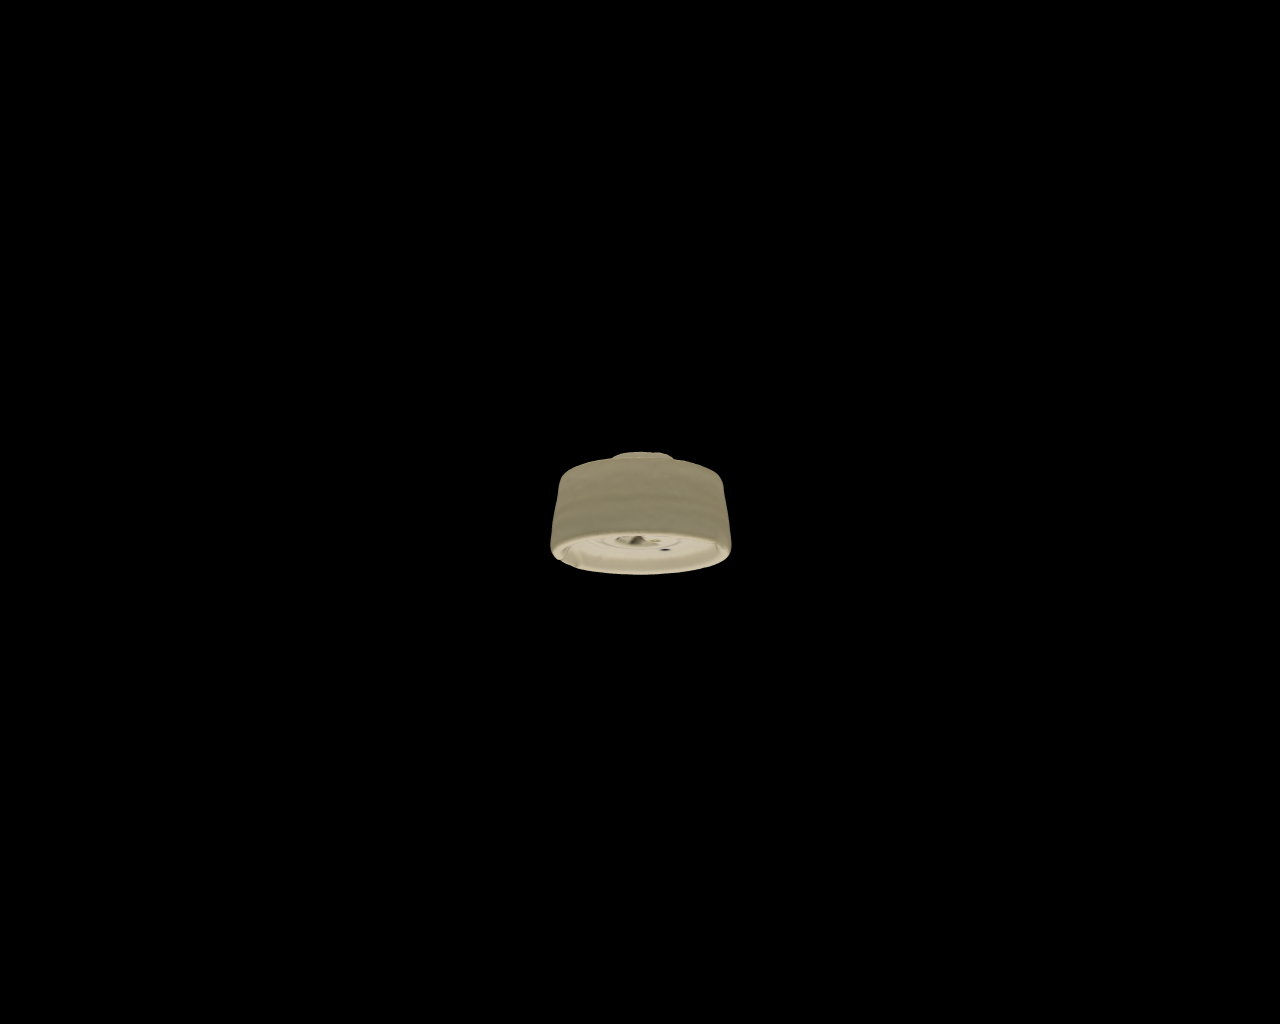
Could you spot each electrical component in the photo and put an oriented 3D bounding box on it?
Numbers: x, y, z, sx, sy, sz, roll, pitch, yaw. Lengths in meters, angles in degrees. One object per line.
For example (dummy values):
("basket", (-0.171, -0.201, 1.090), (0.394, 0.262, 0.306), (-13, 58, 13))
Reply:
("electrical component", (0.001, -0.003, 0.650), (0.108, 0.060, 0.108), (0, -15, 0))
